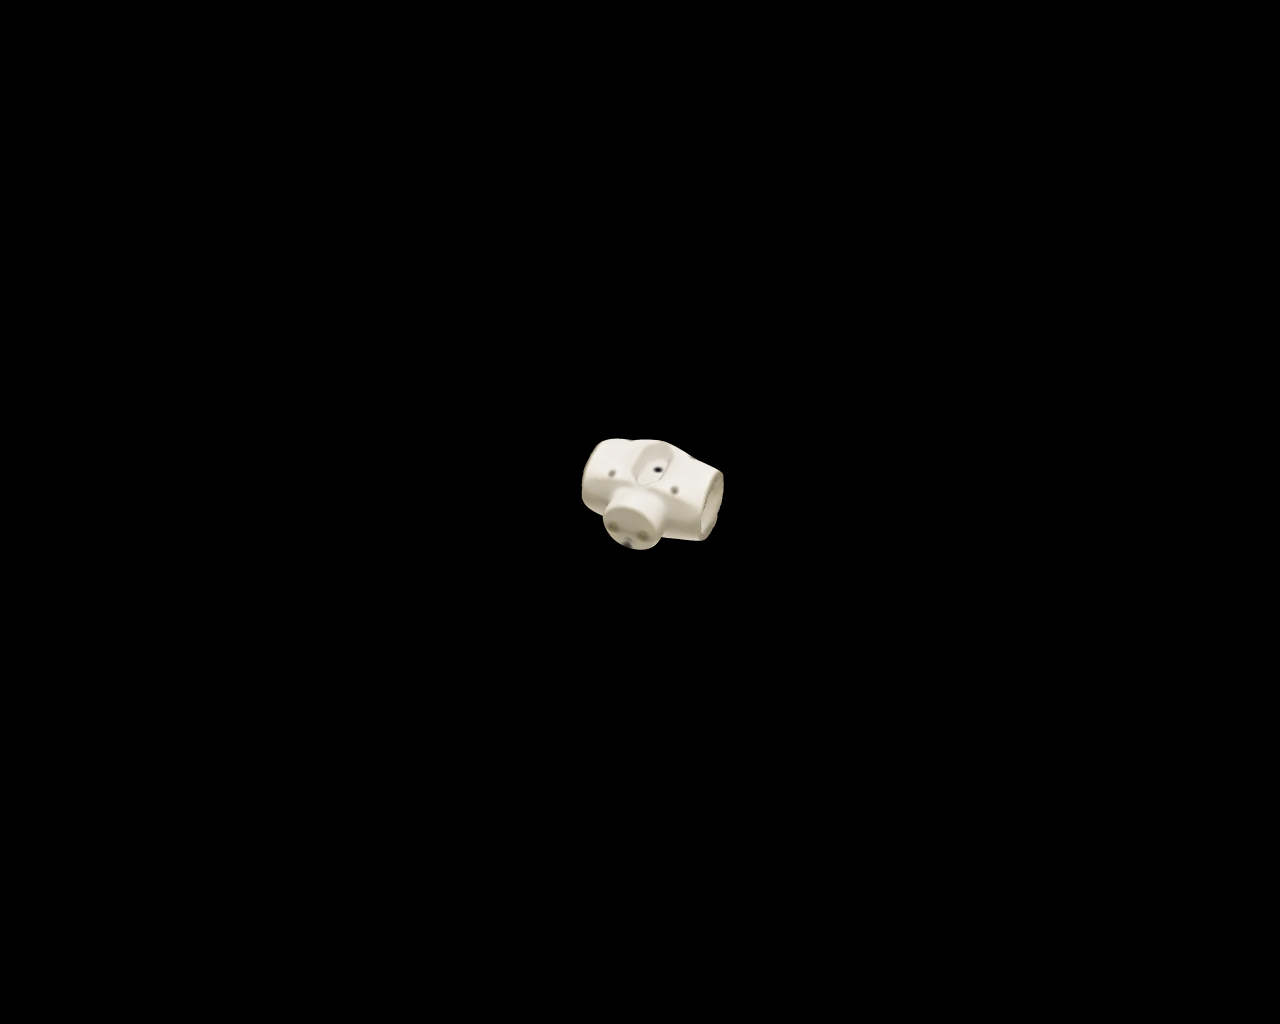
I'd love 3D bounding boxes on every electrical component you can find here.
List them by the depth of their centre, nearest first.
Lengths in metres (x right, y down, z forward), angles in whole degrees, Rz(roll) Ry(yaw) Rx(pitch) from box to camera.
[{"bbox_3d":[0.001,-0.003,0.650,0.077,0.043,0.079,17,48,16],"label":"electrical component"}]
